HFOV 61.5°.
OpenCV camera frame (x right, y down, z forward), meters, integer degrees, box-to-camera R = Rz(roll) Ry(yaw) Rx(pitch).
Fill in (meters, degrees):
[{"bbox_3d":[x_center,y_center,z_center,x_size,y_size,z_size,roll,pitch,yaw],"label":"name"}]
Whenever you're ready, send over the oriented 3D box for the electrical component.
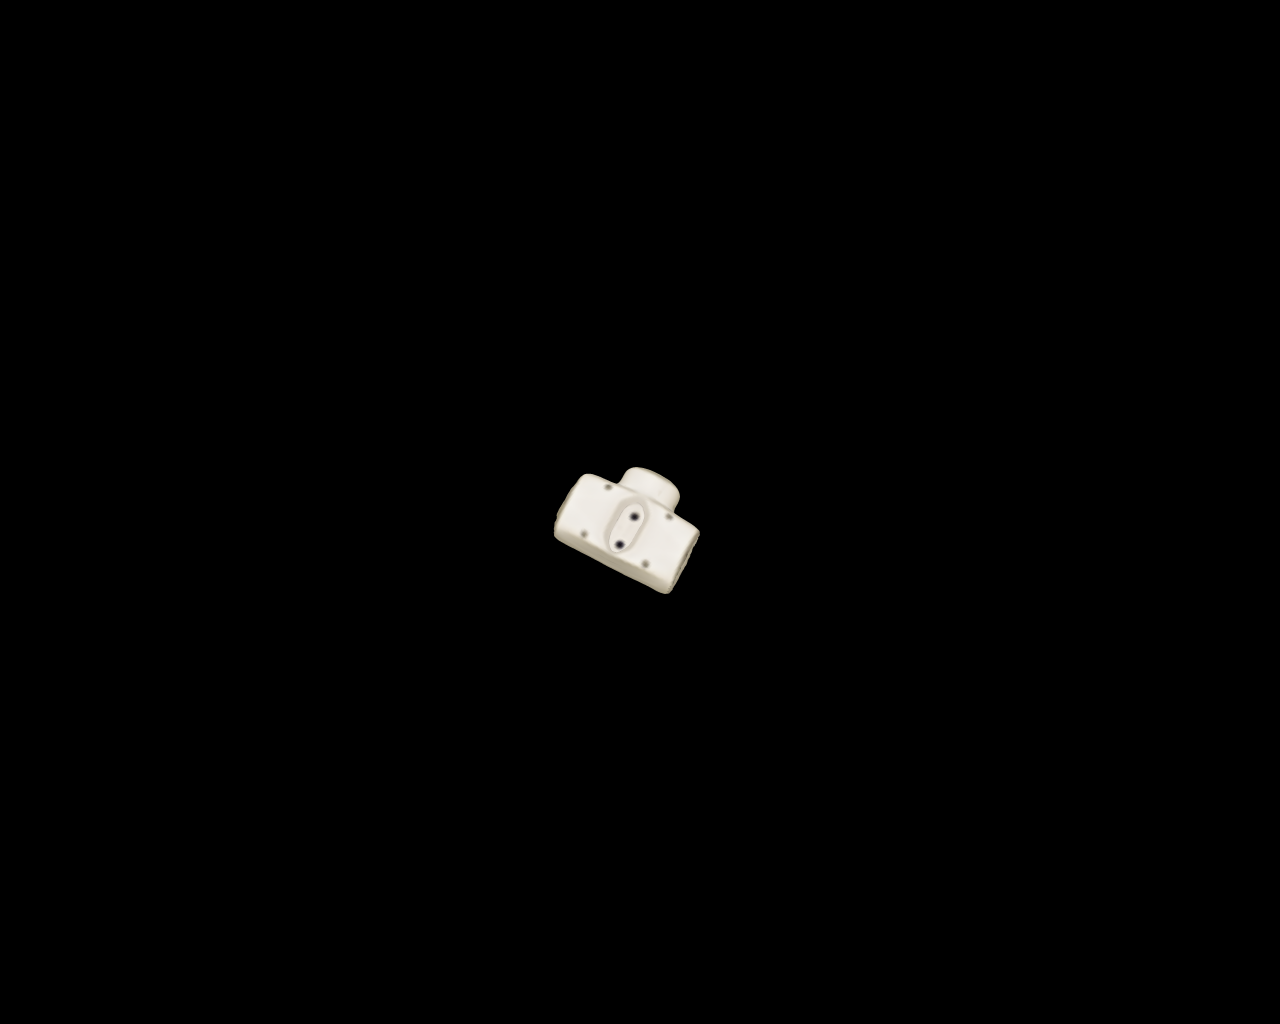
[{"bbox_3d":[0.001,-0.003,0.650,0.077,0.079,0.043,27,-14,7],"label":"electrical component"}]
